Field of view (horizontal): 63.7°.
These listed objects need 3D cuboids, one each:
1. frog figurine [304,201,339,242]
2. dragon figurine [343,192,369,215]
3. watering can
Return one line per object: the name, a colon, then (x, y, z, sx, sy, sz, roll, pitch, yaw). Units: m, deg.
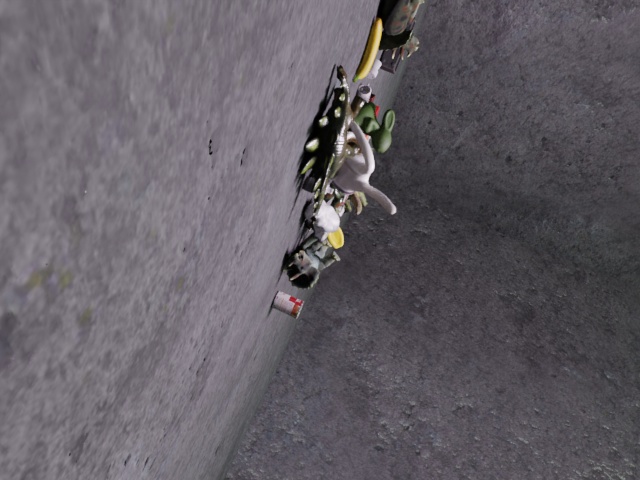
frog figurine: (0.005, -0.087, 1.728, 0.155, 0.123, 0.140, 91, -12, -52)
dragon figurine: (0.132, -0.247, 2.176, 0.413, 0.122, 0.241, -106, -175, -80)
watering can: (0.111, -0.203, 1.563, 0.104, 0.351, 0.221, -17, 166, -23)
